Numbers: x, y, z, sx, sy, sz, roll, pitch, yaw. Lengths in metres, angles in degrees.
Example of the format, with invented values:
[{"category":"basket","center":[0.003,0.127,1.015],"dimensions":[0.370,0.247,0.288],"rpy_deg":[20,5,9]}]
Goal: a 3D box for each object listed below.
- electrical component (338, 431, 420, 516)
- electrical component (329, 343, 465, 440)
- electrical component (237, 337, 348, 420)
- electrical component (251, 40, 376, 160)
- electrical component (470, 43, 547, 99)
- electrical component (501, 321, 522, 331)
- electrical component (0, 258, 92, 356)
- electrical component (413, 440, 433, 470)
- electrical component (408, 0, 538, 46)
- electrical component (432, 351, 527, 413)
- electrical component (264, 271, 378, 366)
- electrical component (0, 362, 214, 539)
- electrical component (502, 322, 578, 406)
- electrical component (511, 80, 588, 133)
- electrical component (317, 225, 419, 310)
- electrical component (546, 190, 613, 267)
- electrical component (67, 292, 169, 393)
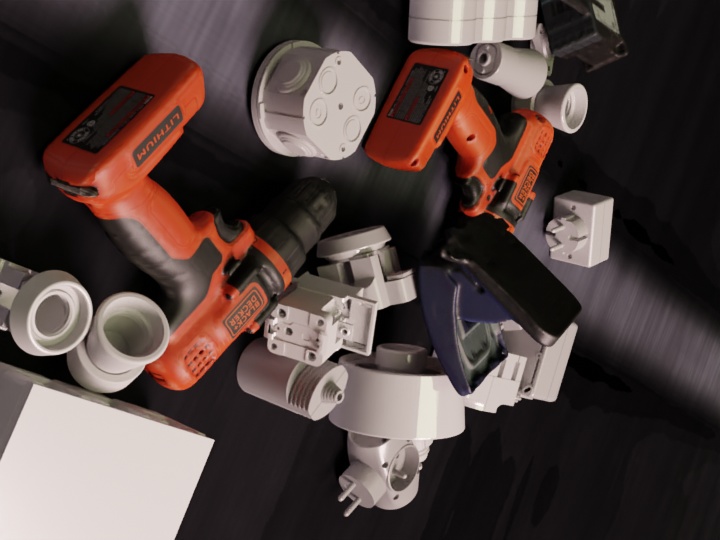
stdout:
[{"category":"electrical component","center":[0.010,0.171,0.897],"dimensions":[0.079,0.044,0.077],"rpy_deg":[-44,133,-33]},{"category":"electrical component","center":[0.031,0.091,0.849],"dimensions":[0.108,0.108,0.060],"rpy_deg":[-3,99,-50]},{"category":"electrical component","center":[-0.045,0.079,0.768],"dimensions":[0.043,0.081,0.043],"rpy_deg":[-21,119,-46]},{"category":"electrical component","center":[-0.032,-0.116,0.740],"dimensions":[0.080,0.051,0.080],"rpy_deg":[-21,119,-45]},{"category":"electrical component","center":[0.124,-0.174,0.920],"dimensions":[0.065,0.044,0.044],"rpy_deg":[6,98,-47]},{"category":"electrical component","center":[0.129,0.022,0.981],"dimensions":[0.048,0.066,0.055],"rpy_deg":[-39,110,-37]},{"category":"electrical component","center":[-0.182,0.020,0.599],"dimensions":[0.066,0.055,0.048],"rpy_deg":[29,80,-51]},{"category":"electrical component","center":[0.046,0.138,0.934],"dimensions":[0.040,0.040,0.078],"rpy_deg":[-28,123,-43]},{"category":"electrical component","center":[0.092,-0.220,0.854],"dimensions":[0.138,0.052,0.073],"rpy_deg":[-17,116,-46]},{"category":"electrical component","center":[0.106,0.096,0.984],"dimensions":[0.089,0.050,0.055],"rpy_deg":[17,89,-52]},{"category":"electrical component","center":[-0.032,0.036,0.760],"dimensions":[0.064,0.081,0.042],"rpy_deg":[-42,143,-59]},{"category":"electrical component","center":[-0.172,0.118,0.641],"dimensions":[0.150,0.062,0.089],"rpy_deg":[31,78,-51]},{"category":"electrical component","center":[0.163,0.086,1.042],"dimensions":[0.061,0.062,0.096],"rpy_deg":[18,88,-52]},{"category":"electrical component","center":[0.171,-0.149,0.973],"dimensions":[0.045,0.055,0.045],"rpy_deg":[-21,118,-46]},{"category":"electrical component","center":[0.000,0.000,0.806],"dimensions":[0.058,0.078,0.057],"rpy_deg":[-24,101,-61]},{"category":"electrical component","center":[0.210,-0.038,1.068],"dimensions":[0.077,0.047,0.065],"rpy_deg":[-20,117,-46]},{"category":"electrical component","center":[-0.143,0.044,0.628],"dimensions":[0.045,0.055,0.045],"rpy_deg":[17,56,-28]}]
